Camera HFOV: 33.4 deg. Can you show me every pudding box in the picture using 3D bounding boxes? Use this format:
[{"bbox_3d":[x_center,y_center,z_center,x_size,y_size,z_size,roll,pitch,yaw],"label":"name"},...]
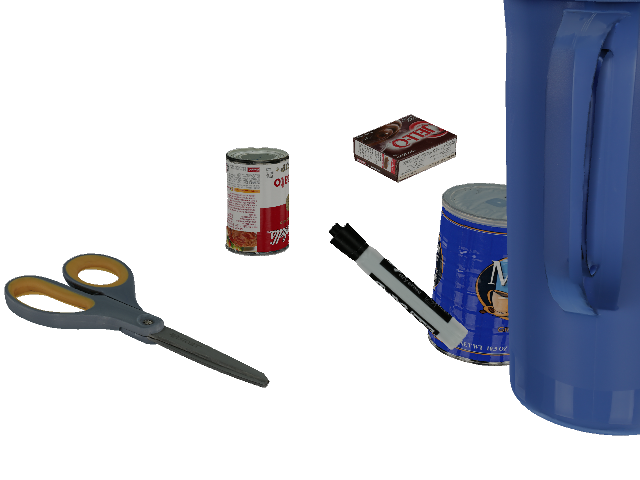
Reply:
[{"bbox_3d":[0.114,-0.125,1.439,0.113,0.039,0.090,-27,39,-31],"label":"pudding box"}]

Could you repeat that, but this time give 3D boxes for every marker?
[{"bbox_3d":[0.054,0.031,0.756,0.121,0.020,0.020,42,1,1],"label":"marker"}]

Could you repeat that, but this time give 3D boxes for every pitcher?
[{"bbox_3d":[0.158,-0.019,0.579,0.149,0.243,0.145,-6,18,-16],"label":"pitcher"}]

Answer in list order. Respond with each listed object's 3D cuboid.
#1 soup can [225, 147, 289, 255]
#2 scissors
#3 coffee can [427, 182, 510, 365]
[{"bbox_3d":[-0.067,-0.042,1.125,0.068,0.102,0.068,1,17,0],"label":"soup can"},{"bbox_3d":[-0.114,0.048,0.717,0.202,0.016,0.096,12,29,14],"label":"scissors"},{"bbox_3d":[0.156,0.029,0.979,0.103,0.140,0.103,3,21,-1],"label":"coffee can"}]
